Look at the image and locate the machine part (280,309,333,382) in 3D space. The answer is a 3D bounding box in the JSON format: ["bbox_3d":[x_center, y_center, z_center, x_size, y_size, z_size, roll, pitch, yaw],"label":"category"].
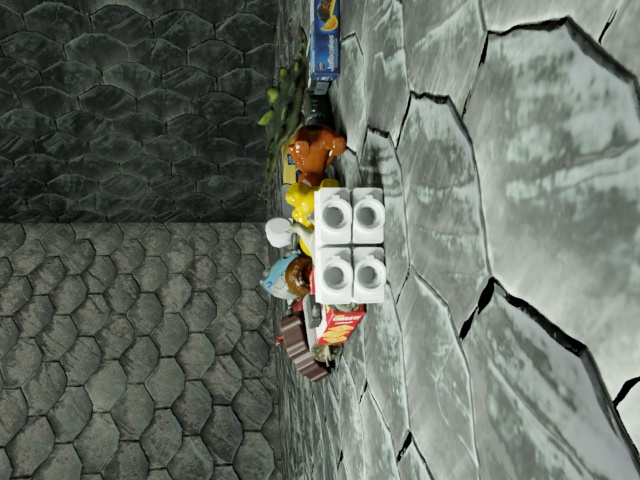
[{"bbox_3d":[-0.030,0.259,1.320,0.179,0.056,0.179,58,-169,-19],"label":"machine part"}]

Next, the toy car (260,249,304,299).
[{"bbox_3d":[-0.080,0.108,1.467,0.161,0.109,0.103,-44,41,21],"label":"toy car"}]

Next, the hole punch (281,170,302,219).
[{"bbox_3d":[-0.034,-0.115,1.429,0.092,0.116,0.142,-57,-24,-52],"label":"hole punch"}]

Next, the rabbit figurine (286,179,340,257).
[{"bbox_3d":[-0.012,-0.029,1.188,0.162,0.122,0.173,83,-174,-47],"label":"rabbit figurine"}]

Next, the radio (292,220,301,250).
[{"bbox_3d":[-0.043,0.016,1.569,0.131,0.073,0.229,-109,22,-62],"label":"radio"}]

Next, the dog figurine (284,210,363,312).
[{"bbox_3d":[0.050,0.021,0.993,0.190,0.172,0.121,59,153,-2],"label":"dog figurine"}]

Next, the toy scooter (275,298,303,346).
[{"bbox_3d":[-0.054,0.234,1.456,0.075,0.135,0.184,109,160,-70],"label":"toy scooter"}]

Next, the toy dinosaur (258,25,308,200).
[{"bbox_3d":[-0.099,-0.343,1.477,0.198,0.105,0.470,-38,-38,-65],"label":"toy dinosaur"}]

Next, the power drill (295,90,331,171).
[{"bbox_3d":[-0.020,-0.265,1.402,0.207,0.086,0.232,96,171,-55],"label":"power drill"}]

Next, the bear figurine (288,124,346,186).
[{"bbox_3d":[-0.012,-0.159,1.231,0.132,0.120,0.195,-113,22,-59],"label":"bear figurine"}]

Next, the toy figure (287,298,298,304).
[{"bbox_3d":[-0.046,0.228,1.591,0.082,0.089,0.180,154,107,-65],"label":"toy figure"}]

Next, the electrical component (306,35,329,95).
[{"bbox_3d":[-0.001,-0.435,1.339,0.115,0.058,0.134,122,146,-77],"label":"electrical component"}]

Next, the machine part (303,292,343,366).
[{"bbox_3d":[0.004,0.199,1.272,0.243,0.079,0.079,-105,17,-54],"label":"machine part"}]

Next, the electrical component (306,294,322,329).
[{"bbox_3d":[-0.013,0.142,1.097,0.094,0.021,0.063,104,160,-57],"label":"electrical component"}]

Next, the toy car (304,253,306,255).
[{"bbox_3d":[-0.003,-0.004,1.382,0.201,0.056,0.073,132,143,-75],"label":"toy car"}]

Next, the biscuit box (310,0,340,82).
[{"bbox_3d":[0.011,-0.474,1.244,0.059,0.063,0.202,-166,75,-80],"label":"biscuit box"}]

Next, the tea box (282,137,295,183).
[{"bbox_3d":[-0.062,-0.224,1.612,0.068,0.098,0.169,106,159,-63],"label":"tea box"}]
